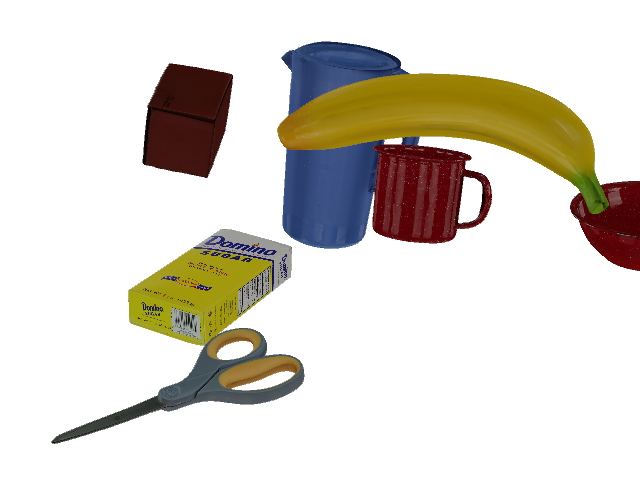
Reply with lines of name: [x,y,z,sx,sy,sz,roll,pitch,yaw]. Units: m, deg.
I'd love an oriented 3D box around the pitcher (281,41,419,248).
pitcher: [0.028,-0.115,1.319,0.144,0.243,0.149,-3,25,-23]

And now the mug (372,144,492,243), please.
mug: [0.104,-0.043,1.012,0.117,0.081,0.093,9,12,17]

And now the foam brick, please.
foam brick: [-0.101,-0.094,0.819,0.053,0.051,0.078,11,35,0]

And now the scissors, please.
scissors: [-0.114,0.111,0.844,0.201,0.016,0.096,-8,32,-15]

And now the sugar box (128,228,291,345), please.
sugar box: [-0.112,0.044,1.118,0.093,0.048,0.176,15,31,23]

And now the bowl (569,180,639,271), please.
bowl: [0.341,-0.011,1.107,0.162,0.055,0.162,-3,23,1]

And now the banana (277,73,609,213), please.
banana: [0.076,-0.069,0.630,0.198,0.069,0.037,12,-35,12]
